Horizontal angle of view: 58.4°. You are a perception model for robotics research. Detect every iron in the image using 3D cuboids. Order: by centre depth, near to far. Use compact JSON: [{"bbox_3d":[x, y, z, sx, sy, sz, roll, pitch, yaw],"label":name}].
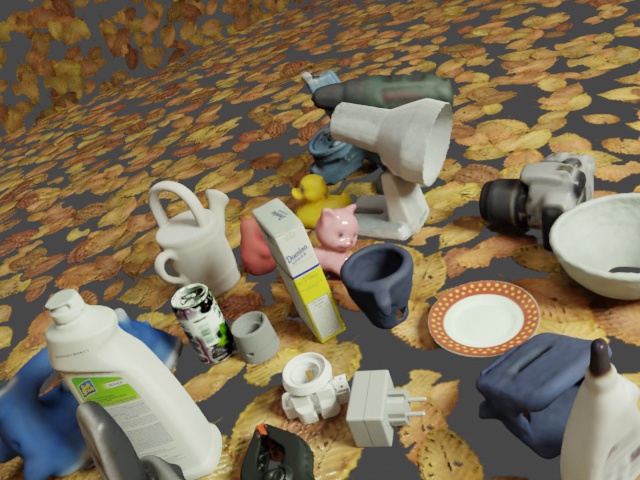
[{"bbox_3d":[-0.293,0.167,0.719,0.118,0.142,0.259,10,42,38],"label":"iron"}]

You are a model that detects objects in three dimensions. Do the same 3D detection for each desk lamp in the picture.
[{"bbox_3d":[0.106,-0.109,0.865,0.202,0.214,0.118,5,39,33],"label":"desk lamp"}]

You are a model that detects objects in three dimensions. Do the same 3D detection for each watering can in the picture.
[{"bbox_3d":[-0.201,-0.012,0.896,0.100,0.194,0.173,-11,33,12],"label":"watering can"}]

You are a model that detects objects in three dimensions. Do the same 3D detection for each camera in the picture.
[{"bbox_3d":[0.303,-0.068,0.807,0.136,0.101,0.143,7,40,35],"label":"camera"}]

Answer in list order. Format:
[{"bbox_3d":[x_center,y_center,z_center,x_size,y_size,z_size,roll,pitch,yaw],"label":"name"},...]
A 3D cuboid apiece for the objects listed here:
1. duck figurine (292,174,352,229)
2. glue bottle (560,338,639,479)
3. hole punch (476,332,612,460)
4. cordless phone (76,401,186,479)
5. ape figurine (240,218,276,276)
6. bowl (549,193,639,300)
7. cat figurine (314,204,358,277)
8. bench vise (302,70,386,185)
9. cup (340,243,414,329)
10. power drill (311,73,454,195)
[{"bbox_3d":[0.000,-0.073,0.987,0.104,0.086,0.077,-7,34,19],"label":"duck figurine"},{"bbox_3d":[0.226,0.142,0.457,0.078,0.173,0.037,-30,34,-18],"label":"glue bottle"},{"bbox_3d":[0.212,0.135,0.553,0.109,0.091,0.100,-30,34,-18],"label":"hole punch"},{"bbox_3d":[-0.155,0.234,0.503,0.147,0.185,0.094,18,47,44],"label":"cordless phone"},{"bbox_3d":[-0.098,0.005,0.913,0.076,0.092,0.077,-32,34,-21],"label":"ape figurine"},{"bbox_3d":[0.360,0.018,0.670,0.167,0.075,0.167,-13,32,9],"label":"bowl"},{"bbox_3d":[0.008,0.003,0.836,0.128,0.118,0.067,-23,32,-6],"label":"cat figurine"},{"bbox_3d":[0.056,-0.229,1.068,0.208,0.220,0.121,-30,33,-17],"label":"bench vise"},{"bbox_3d":[0.081,0.072,0.714,0.091,0.095,0.117,-15,32,6],"label":"cup"},{"bbox_3d":[0.119,-0.187,0.982,0.229,0.209,0.075,-13,32,10],"label":"power drill"}]
